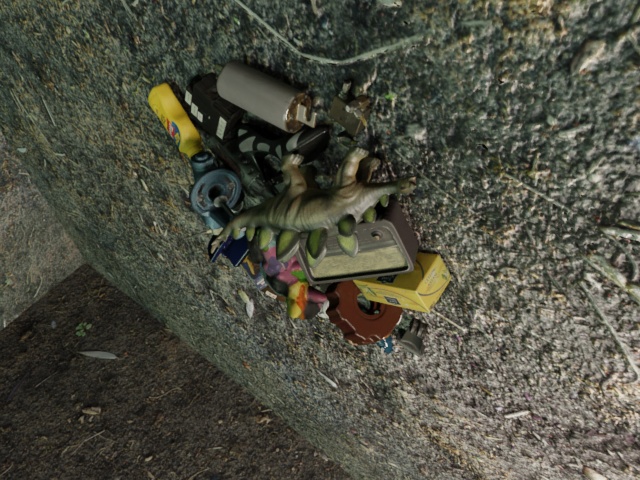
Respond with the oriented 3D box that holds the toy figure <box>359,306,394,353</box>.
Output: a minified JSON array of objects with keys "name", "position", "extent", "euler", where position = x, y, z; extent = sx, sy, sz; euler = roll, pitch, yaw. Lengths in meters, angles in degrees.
[{"name":"toy figure","position":[0.129,0.226,1.365],"extent":[0.154,0.064,0.057],"euler":[38,137,12]}]

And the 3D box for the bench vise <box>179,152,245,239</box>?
[{"name":"bench vise","position":[-0.225,-0.069,1.194],"extent":[0.241,0.129,0.223],"euler":[43,136,40]}]

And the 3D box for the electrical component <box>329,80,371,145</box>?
[{"name":"electrical component","position":[0.049,-0.205,0.891],"extent":[0.078,0.045,0.102],"euler":[40,152,4]}]

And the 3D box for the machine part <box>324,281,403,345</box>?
[{"name":"machine part","position":[0.098,0.136,1.169],"extent":[0.179,0.179,0.056],"euler":[48,150,-8]}]

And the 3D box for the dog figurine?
[{"name":"dog figurine","position":[-0.069,0.075,1.180],"extent":[0.219,0.108,0.191],"euler":[49,164,52]}]

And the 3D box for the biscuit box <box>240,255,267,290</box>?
[{"name":"biscuit box","position":[-0.202,0.045,1.493],"extent":[0.203,0.063,0.059],"euler":[47,165,32]}]

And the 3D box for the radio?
[{"name":"radio","position":[0.063,0.006,1.046],"extent":[0.230,0.073,0.131],"euler":[-10,124,26]}]

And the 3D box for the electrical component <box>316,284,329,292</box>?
[{"name":"electrical component","position":[0.020,0.121,1.407],"extent":[0.094,0.021,0.063],"euler":[18,142,41]}]

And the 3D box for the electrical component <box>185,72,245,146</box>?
[{"name":"electrical component","position":[-0.227,-0.283,1.138],"extent":[0.134,0.058,0.115],"euler":[44,151,1]}]

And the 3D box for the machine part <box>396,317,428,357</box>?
[{"name":"machine part","position":[0.222,0.232,1.277],"extent":[0.084,0.039,0.138],"euler":[41,154,18]}]

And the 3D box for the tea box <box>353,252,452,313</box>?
[{"name":"tea box","position":[0.162,0.076,1.071],"extent":[0.170,0.098,0.068],"euler":[5,139,48]}]

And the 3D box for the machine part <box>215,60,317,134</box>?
[{"name":"machine part","position":[-0.104,-0.262,0.982],"extent":[0.243,0.079,0.079],"euler":[31,150,22]}]

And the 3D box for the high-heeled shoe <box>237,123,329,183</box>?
[{"name":"high-heeled shoe","position":[-0.077,-0.212,1.058],"extent":[0.249,0.086,0.145],"euler":[-26,77,43]}]

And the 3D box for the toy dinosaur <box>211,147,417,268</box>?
[{"name":"toy dinosaur","position":[-0.032,-0.053,0.978],"extent":[0.472,0.198,0.105],"euler":[-6,164,39]}]

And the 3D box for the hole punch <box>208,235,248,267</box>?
[{"name":"hole punch","position":[-0.248,-0.003,1.431],"extent":[0.142,0.092,0.116],"euler":[-54,52,21]}]

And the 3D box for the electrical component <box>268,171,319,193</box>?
[{"name":"electrical component","position":[-0.051,-0.121,1.140],"extent":[0.074,0.048,0.119],"euler":[53,153,-19]}]

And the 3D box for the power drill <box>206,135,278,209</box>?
[{"name":"power drill","position":[-0.190,-0.138,1.268],"extent":[0.232,0.086,0.207],"euler":[49,156,-6]}]
